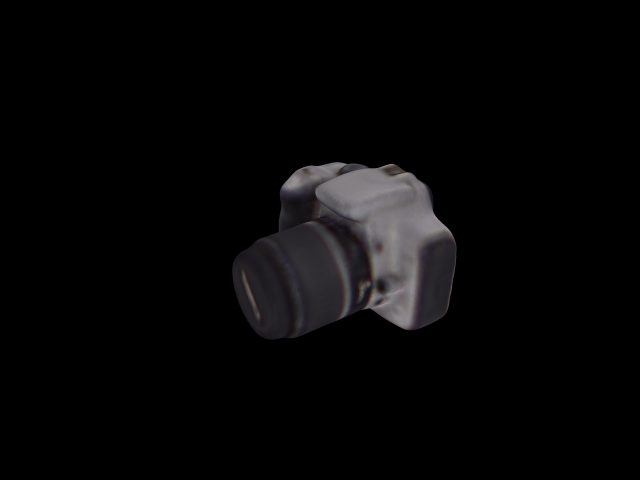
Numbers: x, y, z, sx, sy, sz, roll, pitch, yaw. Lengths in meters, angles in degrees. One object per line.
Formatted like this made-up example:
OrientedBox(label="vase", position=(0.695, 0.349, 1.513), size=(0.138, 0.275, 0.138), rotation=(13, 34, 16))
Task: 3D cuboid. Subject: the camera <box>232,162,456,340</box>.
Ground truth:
OrientedBox(label="camera", position=(0.004, 0.001, 0.400), size=(0.137, 0.101, 0.142), rotation=(-19, 36, -29))
